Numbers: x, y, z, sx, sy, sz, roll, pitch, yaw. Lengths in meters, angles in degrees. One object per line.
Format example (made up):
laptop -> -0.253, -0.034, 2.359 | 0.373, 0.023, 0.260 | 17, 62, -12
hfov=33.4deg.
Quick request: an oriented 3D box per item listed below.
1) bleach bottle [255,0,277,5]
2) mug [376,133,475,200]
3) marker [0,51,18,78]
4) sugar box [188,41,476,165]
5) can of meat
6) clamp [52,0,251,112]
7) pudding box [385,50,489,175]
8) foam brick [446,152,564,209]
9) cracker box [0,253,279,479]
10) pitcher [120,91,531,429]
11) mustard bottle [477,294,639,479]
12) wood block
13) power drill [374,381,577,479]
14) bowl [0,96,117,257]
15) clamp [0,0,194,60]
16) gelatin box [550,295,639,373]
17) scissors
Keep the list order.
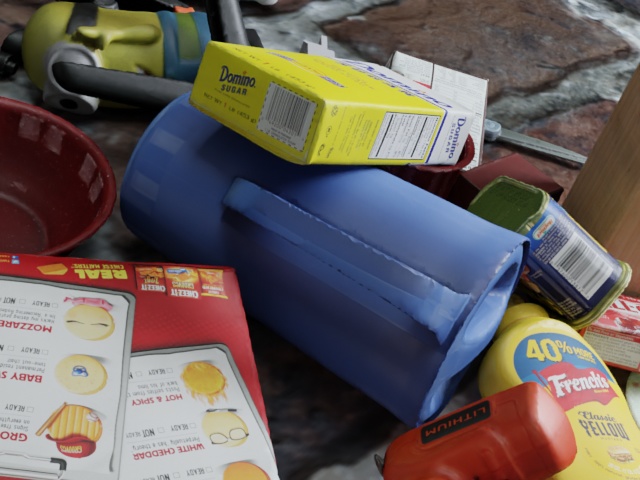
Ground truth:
bleach bottle -> -0.161, -0.257, 0.961 | 0.250, 0.068, 0.103 | -8, 46, -29
mug -> 0.051, -0.044, 0.780 | 0.093, 0.082, 0.117 | 33, 39, 15
marker -> -0.285, -0.153, 0.811 | 0.121, 0.020, 0.020 | 23, 38, 4
sugar box -> 0.014, -0.082, 0.657 | 0.093, 0.048, 0.175 | 31, 23, 29
can of meat -> 0.149, 0.006, 0.729 | 0.084, 0.057, 0.102 | 42, 0, -17
clamp -> -0.076, -0.102, 0.767 | 0.164, 0.036, 0.210 | -43, 105, -19
pudding box -> 0.089, -0.095, 0.877 | 0.090, 0.039, 0.113 | 17, 56, -6
foam brick -> 0.138, -0.026, 0.822 | 0.078, 0.053, 0.051 | -21, 54, -40
cracker box -> -0.113, 0.104, 0.538 | 0.164, 0.072, 0.214 | 4, 41, -19
pitcher -> -0.004, 0.001, 0.658 | 0.243, 0.149, 0.144 | 30, 44, 17
mustard bottle -> 0.150, 0.106, 0.663 | 0.096, 0.058, 0.192 | 9, 38, -24
wood block -> 0.253, -0.047, 0.774 | 0.090, 0.206, 0.090 | 11, 39, -11
power drill -> 0.081, 0.134, 0.501 | 0.057, 0.185, 0.187 | 61, 19, -7
bowl -> -0.210, -0.023, 0.658 | 0.162, 0.055, 0.162 | 13, 38, -10
clamp -> -0.191, -0.197, 0.886 | 0.171, 0.039, 0.120 | -5, 63, -34
gelatin box -> 0.211, 0.062, 0.750 | 0.089, 0.030, 0.073 | 15, 20, -7
scissors -> 0.135, -0.090, 0.929 | 0.202, 0.016, 0.096 | 26, 40, 8
